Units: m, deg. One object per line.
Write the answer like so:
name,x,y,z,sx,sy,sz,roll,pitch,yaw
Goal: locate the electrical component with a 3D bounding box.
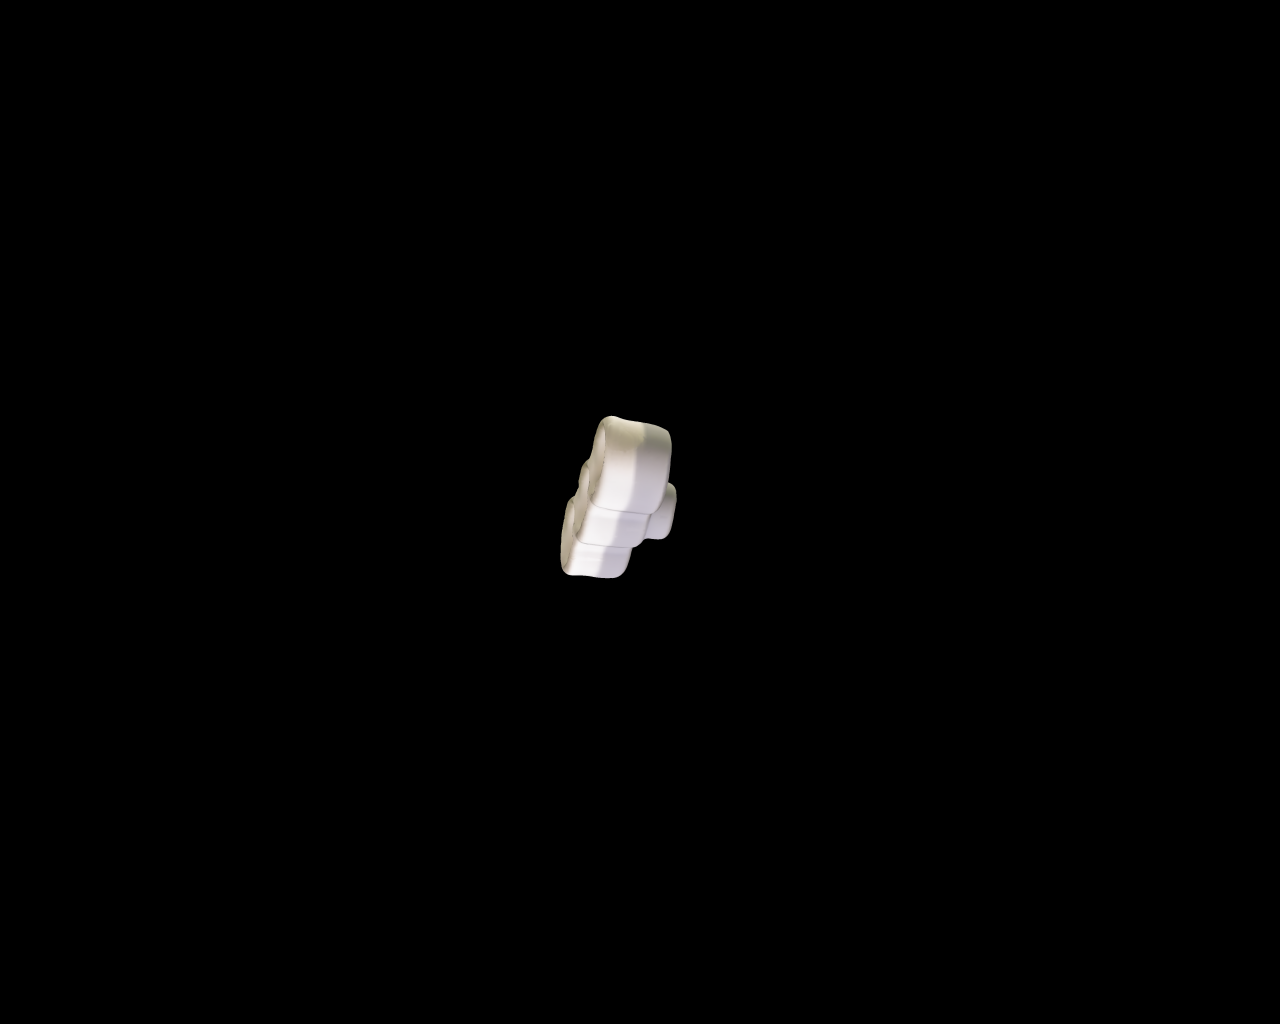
electrical component,0.001,-0.003,0.650,0.074,0.052,0.138,8,-31,-13
